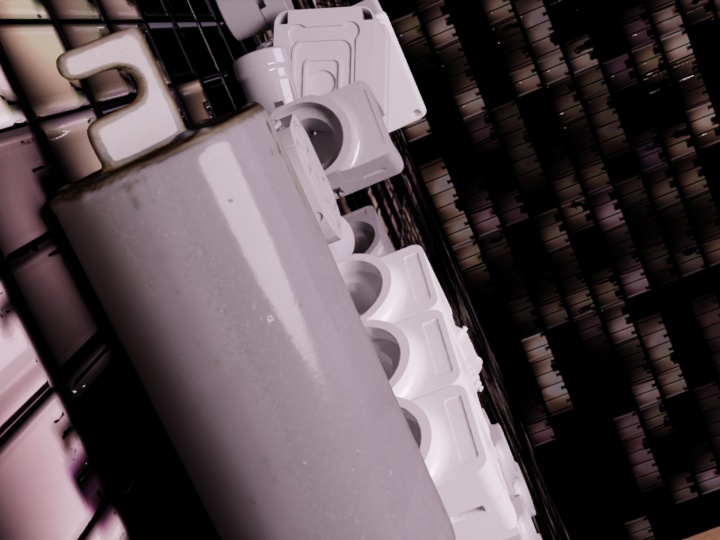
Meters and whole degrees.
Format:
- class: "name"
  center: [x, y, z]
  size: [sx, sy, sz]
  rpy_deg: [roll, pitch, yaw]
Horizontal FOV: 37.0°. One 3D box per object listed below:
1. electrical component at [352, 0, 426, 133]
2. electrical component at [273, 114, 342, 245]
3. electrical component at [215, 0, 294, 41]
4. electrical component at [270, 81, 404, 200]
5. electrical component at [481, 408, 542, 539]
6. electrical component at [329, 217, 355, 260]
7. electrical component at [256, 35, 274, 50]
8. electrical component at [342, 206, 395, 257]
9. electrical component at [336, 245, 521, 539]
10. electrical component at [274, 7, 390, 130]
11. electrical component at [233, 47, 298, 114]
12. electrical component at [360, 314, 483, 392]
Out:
- class: "electrical component"
  center: [-0.011, -0.170, 0.967]
  size: [0.056, 0.109, 0.108]
  rpy_deg: [-106, 170, -55]
- class: "electrical component"
  center: [-0.046, -0.041, 0.577]
  size: [0.080, 0.051, 0.080]
  rpy_deg: [-22, 90, -82]
- class: "electrical component"
  center: [-0.080, -0.203, 0.806]
  size: [0.055, 0.047, 0.055]
  rpy_deg: [-22, 90, -82]
- class: "electrical component"
  center: [-0.026, -0.072, 0.656]
  size: [0.056, 0.089, 0.050]
  rpy_deg: [37, 32, -75]
- class: "electrical component"
  center: [0.128, 0.228, 0.998]
  size: [0.186, 0.060, 0.105]
  rpy_deg: [-100, 166, -58]
- class: "electrical component"
  center: [-0.027, -0.005, 0.652]
  size: [0.065, 0.044, 0.044]
  rpy_deg: [-83, 151, -65]
- class: "electrical component"
  center: [-0.055, -0.163, 0.878]
  size: [0.055, 0.048, 0.066]
  rpy_deg: [57, 11, -20]
- class: "electrical component"
  center: [0.000, 0.000, 0.784]
  size: [0.089, 0.050, 0.055]
  rpy_deg: [-102, 168, -51]
- class: "electrical component"
  center: [0.009, 0.064, 0.517]
  size: [0.150, 0.089, 0.061]
  rpy_deg: [-103, 168, -49]
- class: "electrical component"
  center: [-0.020, -0.129, 0.789]
  size: [0.057, 0.078, 0.113]
  rpy_deg: [24, 67, -75]
- class: "electrical component"
  center: [-0.063, -0.126, 0.745]
  size: [0.040, 0.040, 0.046]
  rpy_deg: [-6, 79, -82]
- class: "electrical component"
  center: [0.024, 0.056, 0.622]
  size: [0.096, 0.061, 0.061]
  rpy_deg: [25, -15, 25]
